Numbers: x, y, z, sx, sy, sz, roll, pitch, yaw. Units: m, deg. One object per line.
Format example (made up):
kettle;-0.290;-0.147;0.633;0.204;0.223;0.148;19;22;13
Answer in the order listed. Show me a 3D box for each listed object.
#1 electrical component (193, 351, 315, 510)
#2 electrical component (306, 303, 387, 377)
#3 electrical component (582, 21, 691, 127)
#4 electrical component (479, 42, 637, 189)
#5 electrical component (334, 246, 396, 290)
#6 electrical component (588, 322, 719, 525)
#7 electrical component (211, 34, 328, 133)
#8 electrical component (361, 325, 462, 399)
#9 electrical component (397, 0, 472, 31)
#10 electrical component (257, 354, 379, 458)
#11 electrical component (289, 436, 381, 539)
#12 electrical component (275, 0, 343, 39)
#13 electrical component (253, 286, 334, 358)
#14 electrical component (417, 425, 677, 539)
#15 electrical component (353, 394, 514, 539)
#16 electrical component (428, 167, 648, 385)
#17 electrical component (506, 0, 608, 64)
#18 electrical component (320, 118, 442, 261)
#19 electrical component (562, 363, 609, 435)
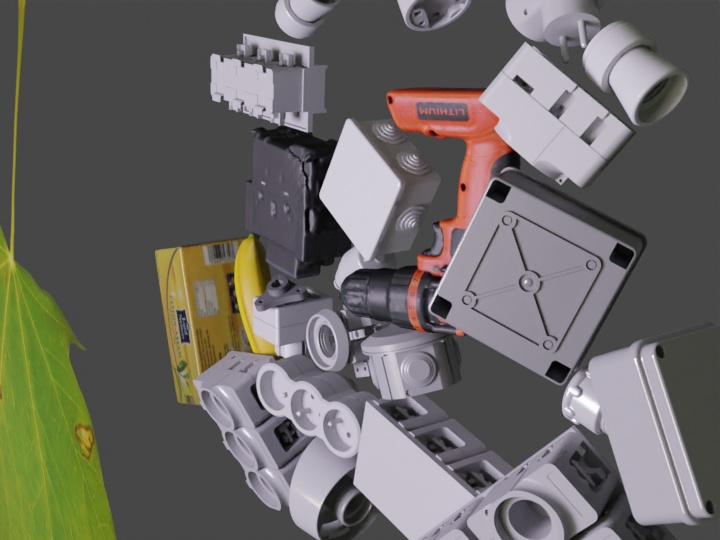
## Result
electrical component;-0.098;0.163;1.087;0.089;0.062;0.150;0;122;56
electrical component;-0.012;0.061;0.986;0.058;0.057;0.078;-15;86;56
electrical component;0.173;-0.124;0.677;0.055;0.045;0.045;55;139;32
electrical component;0.127;-0.097;0.705;0.089;0.050;0.055;42;107;9
electrical component;0.000;0.000;0.967;0.078;0.040;0.040;-34;71;54
electrical component;0.201;0.095;0.666;0.057;0.078;0.113;-29;75;58
electrical component;-0.091;-0.180;1.030;0.121;0.063;0.078;25;118;50
electrical component;0.044;0.072;0.888;0.080;0.080;0.051;-6;99;56
electrical component;0.052;-0.218;0.821;0.055;0.055;0.047;-48;56;50
electrical component;-0.025;0.121;1.003;0.138;0.074;0.052;26;117;38
electrical component;-0.021;0.205;1.006;0.064;0.099;0.099;31;123;41
electrical component;-0.047;-0.240;0.966;0.055;0.045;0.045;-37;69;53
electrical component;-0.065;0.063;1.056;0.047;0.066;0.076;22;117;51
electrical component;0.115;0.210;0.769;0.105;0.060;0.186;48;125;6
electrical component;0.067;0.177;0.898;0.150;0.062;0.089;37;127;45
electrical component;0.118;0.003;0.723;0.109;0.056;0.108;29;110;13
electrical component;0.137;-0.174;0.706;0.077;0.043;0.079;-38;48;53
electrical component;0.017;-0.070;0.915;0.099;0.048;0.099;54;138;33
electrical component;0.174;0.095;0.737;0.062;0.048;0.048;35;127;38
